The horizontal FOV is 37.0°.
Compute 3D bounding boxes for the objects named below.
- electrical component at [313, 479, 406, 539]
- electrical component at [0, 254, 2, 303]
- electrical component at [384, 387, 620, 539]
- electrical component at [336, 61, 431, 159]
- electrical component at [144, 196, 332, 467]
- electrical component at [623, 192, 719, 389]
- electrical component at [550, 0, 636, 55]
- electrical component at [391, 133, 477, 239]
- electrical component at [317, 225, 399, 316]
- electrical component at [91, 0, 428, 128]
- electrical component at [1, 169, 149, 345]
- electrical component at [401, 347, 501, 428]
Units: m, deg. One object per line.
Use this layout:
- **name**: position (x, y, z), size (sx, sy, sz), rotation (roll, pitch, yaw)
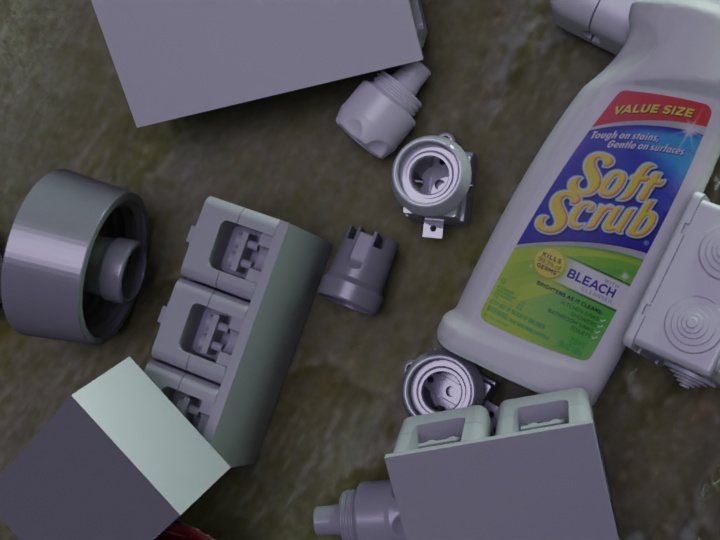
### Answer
- **electrical component**: position (0.004, 0.148, 0.642), size (0.062, 0.043, 0.043), rotation (-8, 82, 15)
- **electrical component**: position (-0.295, -0.003, 0.736), size (0.100, 0.048, 0.099), rotation (-28, 77, 10)
- **electrical component**: position (0.091, 0.165, 0.581), size (0.105, 0.060, 0.186), rotation (-12, 102, 13)
- **electrical component**: position (0.018, -0.103, 0.667), size (0.043, 0.043, 0.062), rotation (41, 93, 15)
- **electrical component**: position (-0.081, 0.039, 0.653), size (0.062, 0.089, 0.150), rotation (19, 89, 16)
- **electrical component**: position (0.191, 0.016, 0.579), size (0.048, 0.100, 0.099), rotation (26, 91, 29)
- **electrical component**: position (0.155, -0.182, 0.633), size (0.059, 0.054, 0.095), rotation (31, 92, 16)
- **electrical component**: position (0.046, -0.053, 0.647), size (0.048, 0.055, 0.066), rotation (6, 85, 16)
- **electrical component**: position (0.000, 0.000, 0.662), size (0.040, 0.040, 0.046), rotation (19, 83, 16)
- **electrical component**: position (-0.061, -0.166, 0.662), size (0.186, 0.060, 0.105), rotation (-11, 112, 13)
- **electrical component**: position (-0.169, -0.005, 0.675), size (0.060, 0.108, 0.108), rotation (13, 87, 10)
- **electrical component**: position (0.051, 0.071, 0.631), size (0.066, 0.055, 0.048), rotation (29, 91, 16)
